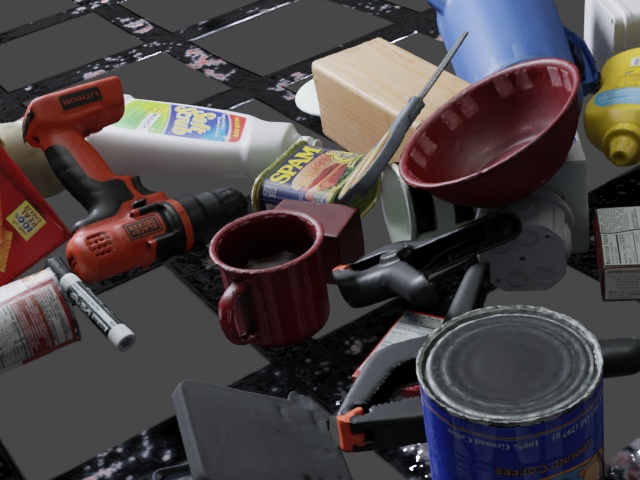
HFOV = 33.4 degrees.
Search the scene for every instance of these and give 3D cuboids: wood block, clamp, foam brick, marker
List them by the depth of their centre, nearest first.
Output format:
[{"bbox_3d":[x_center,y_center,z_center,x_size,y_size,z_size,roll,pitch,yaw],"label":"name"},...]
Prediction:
[{"bbox_3d":[0.105,0.087,0.719,0.209,0.036,0.165,-30,34,-33],"label":"clamp"},{"bbox_3d":[0.063,0.027,0.827,0.172,0.039,0.120,-21,6,45],"label":"clamp"},{"bbox_3d":[-0.199,0.053,0.911,0.020,0.020,0.121,-31,54,-29],"label":"marker"},{"bbox_3d":[-0.006,0.001,0.937,0.078,0.051,0.052,7,35,26],"label":"foam brick"},{"bbox_3d":[0.082,-0.124,1.074,0.090,0.091,0.206,-23,34,-18],"label":"wood block"}]

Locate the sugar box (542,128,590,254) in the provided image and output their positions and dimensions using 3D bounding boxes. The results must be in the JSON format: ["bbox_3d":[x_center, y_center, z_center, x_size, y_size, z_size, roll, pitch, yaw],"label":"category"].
[{"bbox_3d":[0.206,-0.071,0.950,0.048,0.093,0.176,-4,32,10],"label":"sugar box"}]

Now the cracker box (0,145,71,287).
[{"bbox_3d":[-0.351,-0.005,0.938,0.072,0.164,0.213,-30,10,47],"label":"cracker box"}]

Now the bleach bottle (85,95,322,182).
[{"bbox_3d":[-0.117,-0.105,1.132,0.251,0.068,0.102,5,35,20],"label":"bleach bottle"}]

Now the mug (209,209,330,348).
[{"bbox_3d":[-0.042,0.039,0.857,0.093,0.081,0.117,9,36,28],"label":"mug"}]

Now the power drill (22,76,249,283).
[{"bbox_3d":[-0.180,-0.063,1.003,0.184,0.057,0.188,-22,69,-33],"label":"power drill"}]

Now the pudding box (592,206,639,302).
[{"bbox_3d":[0.279,0.009,0.854,0.113,0.039,0.090,-4,33,14],"label":"pudding box"}]

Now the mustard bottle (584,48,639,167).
[{"bbox_3d":[0.310,-0.125,1.040,0.096,0.058,0.191,5,35,25],"label":"mustard bottle"}]

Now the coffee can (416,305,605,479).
[{"bbox_3d":[0.114,0.124,0.620,0.103,0.140,0.103,-8,32,4],"label":"coffee can"}]

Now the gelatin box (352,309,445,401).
[{"bbox_3d":[0.077,0.093,0.787,0.073,0.030,0.089,10,36,32],"label":"gelatin box"}]

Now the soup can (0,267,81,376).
[{"bbox_3d":[-0.258,0.073,0.880,0.102,0.068,0.069,-24,34,-22],"label":"soup can"}]

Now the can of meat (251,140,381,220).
[{"bbox_3d":[-0.001,-0.046,1.009,0.084,0.057,0.102,14,39,29],"label":"can of meat"}]

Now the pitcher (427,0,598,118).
[{"bbox_3d":[0.211,-0.193,1.127,0.149,0.145,0.243,-21,33,13],"label":"pitcher"}]

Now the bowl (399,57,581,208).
[{"bbox_3d":[0.145,-0.076,0.853,0.162,0.055,0.162,-30,25,15],"label":"bowl"}]

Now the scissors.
[{"bbox_3d":[0.071,-0.103,0.952,0.016,0.096,0.201,37,54,-6],"label":"scissors"}]
